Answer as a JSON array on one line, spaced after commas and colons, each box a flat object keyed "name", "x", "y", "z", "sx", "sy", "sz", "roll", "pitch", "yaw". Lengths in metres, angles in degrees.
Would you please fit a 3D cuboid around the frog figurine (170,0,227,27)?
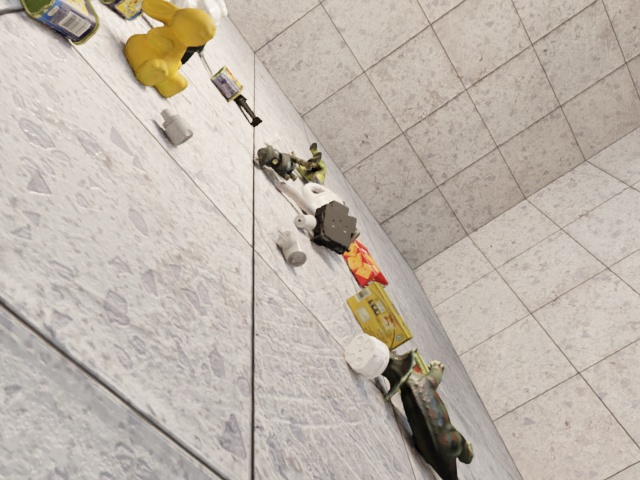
[{"name": "frog figurine", "x": -0.357, "y": -0.665, "z": 1.500, "sx": 0.135, "sy": 0.159, "sz": 0.125, "roll": 48, "pitch": 12, "yaw": -41}]

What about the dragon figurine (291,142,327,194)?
[{"name": "dragon figurine", "x": -0.002, "y": -0.212, "z": 1.902, "sx": 0.238, "sy": 0.122, "sz": 0.419, "roll": 59, "pitch": 8, "yaw": -36}]

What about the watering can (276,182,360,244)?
[{"name": "watering can", "x": 0.005, "y": -0.077, "z": 1.537, "sx": 0.227, "sy": 0.103, "sz": 0.348, "roll": 60, "pitch": 25, "yaw": 16}]
